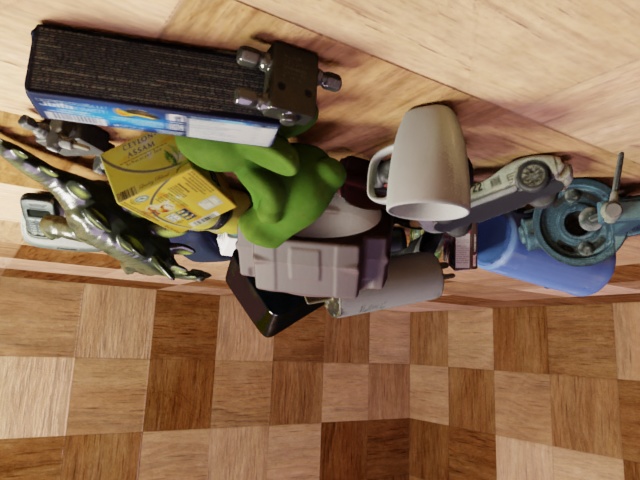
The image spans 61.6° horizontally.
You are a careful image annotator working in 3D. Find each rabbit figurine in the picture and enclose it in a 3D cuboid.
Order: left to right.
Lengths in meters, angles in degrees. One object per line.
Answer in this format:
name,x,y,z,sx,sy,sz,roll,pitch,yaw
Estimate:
rabbit figurine,-0.067,-0.079,0.570,0.170,0.121,0.159,29,152,-33

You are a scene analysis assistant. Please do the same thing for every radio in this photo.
radio,-0.030,0.042,0.863,0.229,0.131,0.073,-27,157,-37

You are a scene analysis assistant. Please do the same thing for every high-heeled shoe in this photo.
high-heeled shoe,0.109,0.027,0.936,0.145,0.086,0.248,29,137,4

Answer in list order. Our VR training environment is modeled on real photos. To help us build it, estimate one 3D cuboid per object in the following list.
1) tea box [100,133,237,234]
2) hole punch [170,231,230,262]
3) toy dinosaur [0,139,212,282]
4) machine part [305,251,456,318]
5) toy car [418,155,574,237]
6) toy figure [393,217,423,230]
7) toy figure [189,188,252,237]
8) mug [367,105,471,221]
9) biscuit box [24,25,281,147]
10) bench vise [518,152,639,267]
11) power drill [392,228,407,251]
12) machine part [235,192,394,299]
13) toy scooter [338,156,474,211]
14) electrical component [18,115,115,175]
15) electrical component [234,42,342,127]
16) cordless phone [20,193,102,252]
tea box,-0.179,-0.070,0.665,0.098,0.068,0.169,-25,166,1
hole punch,-0.226,-0.011,1.012,0.142,0.092,0.115,0,165,31
toy dinosaur,-0.311,-0.030,0.794,0.199,0.105,0.470,7,159,37
machine part,0.093,0.065,0.796,0.243,0.079,0.079,-8,173,-20
toy car,0.224,-0.057,0.702,0.202,0.056,0.073,-21,153,26
toy figure,0.122,-0.043,0.842,0.155,0.057,0.064,-4,-171,15
toy figure,-0.133,-0.045,0.830,0.180,0.082,0.089,14,168,-40
mug,0.102,-0.078,0.549,0.110,0.107,0.080,-1,168,38
biscuit box,-0.134,-0.127,0.456,0.203,0.062,0.059,5,169,-13
bench vise,0.387,-0.028,0.713,0.224,0.128,0.240,0,176,16
power drill,0.047,0.008,1.067,0.232,0.086,0.207,-4,164,20
machine part,-0.002,-0.002,0.744,0.201,0.087,0.201,5,-153,8
toy scooter,0.084,-0.074,0.655,0.135,0.075,0.184,7,173,-31
electrical component,-0.282,-0.110,0.618,0.078,0.045,0.102,-1,169,8
electrical component,-0.024,-0.125,0.441,0.094,0.063,0.021,7,168,-29
cordless phone,-0.426,-0.043,0.906,0.146,0.088,0.184,7,163,-21
